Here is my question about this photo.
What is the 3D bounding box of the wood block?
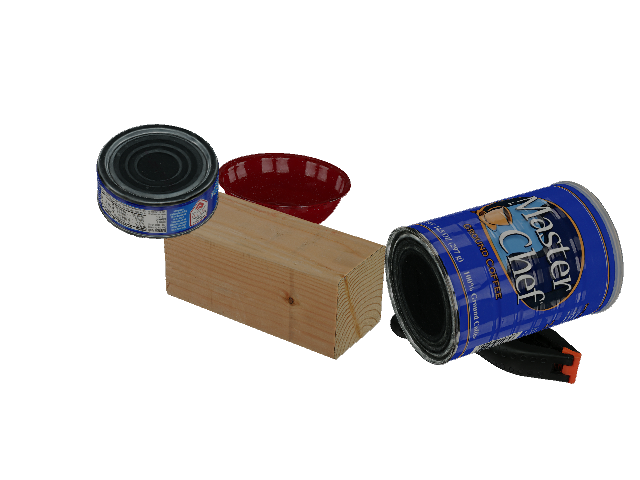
[{"bbox_3d":[-0.048,0.031,1.066,0.206,0.091,0.090,19,33,28],"label":"wood block"}]

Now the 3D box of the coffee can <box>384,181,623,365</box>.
[{"bbox_3d":[0.132,0.022,0.779,0.140,0.103,0.103,-16,5,-20],"label":"coffee can"}]

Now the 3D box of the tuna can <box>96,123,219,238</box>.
[{"bbox_3d":[-0.114,-0.043,0.747,0.086,0.086,0.034,0,-44,-8],"label":"tuna can"}]

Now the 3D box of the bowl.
[{"bbox_3d":[-0.046,-0.051,1.286,0.162,0.055,0.162,4,26,-2],"label":"bowl"}]

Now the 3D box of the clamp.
[{"bbox_3d":[0.163,0.084,0.994,0.172,0.039,0.120,20,31,22],"label":"clamp"}]
